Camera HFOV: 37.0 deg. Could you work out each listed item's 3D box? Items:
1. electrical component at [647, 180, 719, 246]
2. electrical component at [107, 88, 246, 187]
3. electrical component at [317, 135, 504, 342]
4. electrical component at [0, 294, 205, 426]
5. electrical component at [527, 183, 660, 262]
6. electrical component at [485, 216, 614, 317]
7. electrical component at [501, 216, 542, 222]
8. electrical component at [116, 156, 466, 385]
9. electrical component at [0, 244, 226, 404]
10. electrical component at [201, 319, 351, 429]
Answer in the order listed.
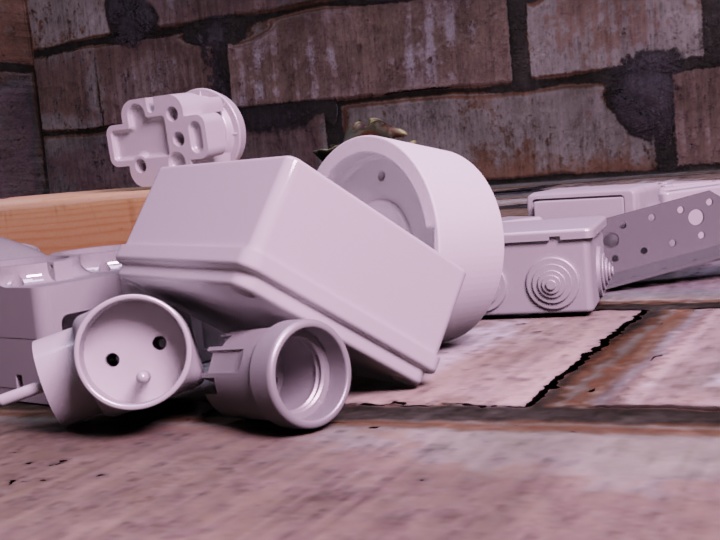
[{"bbox_3d":[0.236,-0.038,0.835,0.109,0.056,0.109,-9,7,-31],"label":"electrical component"},{"bbox_3d":[-0.108,-0.083,0.670,0.078,0.058,0.057,-2,11,32],"label":"electrical component"},{"bbox_3d":[0.025,-0.012,0.540,0.060,0.108,0.108,-2,3,-39],"label":"electrical component"},{"bbox_3d":[-0.106,0.039,0.434,0.079,0.043,0.077,-20,-1,-8],"label":"electrical component"},{"bbox_3d":[0.171,-0.027,0.757,0.096,0.061,0.061,-1,7,34],"label":"electrical component"},{"bbox_3d":[0.100,-0.002,0.640,0.100,0.048,0.100,-3,6,18],"label":"electrical component"},{"bbox_3d":[0.072,-0.010,0.741,0.083,0.047,0.076,-8,7,-29],"label":"electrical component"},{"bbox_3d":[-0.031,0.001,0.466,0.109,0.056,0.109,32,-18,-35],"label":"electrical component"},{"bbox_3d":[-0.130,0.020,0.560,0.089,0.061,0.150,0,8,38],"label":"electrical component"},{"bbox_3d":[-0.033,0.039,0.407,0.040,0.040,0.046,-11,3,-43],"label":"electrical component"}]
